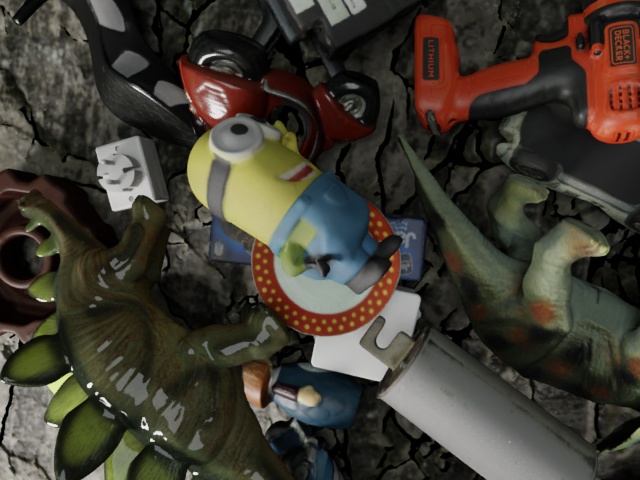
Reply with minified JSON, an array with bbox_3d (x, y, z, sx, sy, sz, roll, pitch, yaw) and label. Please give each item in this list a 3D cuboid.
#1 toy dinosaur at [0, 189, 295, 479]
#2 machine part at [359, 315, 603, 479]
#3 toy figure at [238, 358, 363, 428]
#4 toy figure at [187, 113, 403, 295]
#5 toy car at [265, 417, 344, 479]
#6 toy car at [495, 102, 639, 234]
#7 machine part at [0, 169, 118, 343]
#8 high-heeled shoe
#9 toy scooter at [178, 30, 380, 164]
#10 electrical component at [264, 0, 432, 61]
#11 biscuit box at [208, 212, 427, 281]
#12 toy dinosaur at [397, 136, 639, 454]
[{"bbox_3d":[-0.122,0.123,0.453,0.472,0.105,0.198,42,74,12],"label":"toy dinosaur"},{"bbox_3d":[0.137,0.151,0.451,0.243,0.079,0.079,36,98,4],"label":"machine part"},{"bbox_3d":[-0.037,0.145,0.533,0.155,0.058,0.064,13,139,8],"label":"toy figure"},{"bbox_3d":[-0.026,-0.025,0.426,0.180,0.082,0.089,40,106,3],"label":"toy figure"},{"bbox_3d":[-0.024,0.264,0.528,0.103,0.109,0.161,27,85,-18],"label":"toy car"},{"bbox_3d":[0.257,-0.065,0.484,0.202,0.056,0.073,28,91,7],"label":"toy car"},{"bbox_3d":[-0.299,0.017,0.558,0.179,0.056,0.179,0,94,6],"label":"machine part"},{"bbox_3d":[-0.175,-0.202,0.535,0.248,0.086,0.145,36,66,-14],"label":"high-heeled shoe"},{"bbox_3d":[-0.045,-0.105,0.496,0.184,0.075,0.135,16,122,-7],"label":"toy scooter"},{"bbox_3d":[0.018,-0.224,0.453,0.134,0.058,0.114,-27,96,-1],"label":"electrical component"},{"bbox_3d":[-0.001,-0.002,0.516,0.203,0.063,0.059,5,93,7],"label":"biscuit box"},{"bbox_3d":[0.217,0.074,0.472,0.405,0.131,0.192,30,113,15],"label":"toy dinosaur"}]
